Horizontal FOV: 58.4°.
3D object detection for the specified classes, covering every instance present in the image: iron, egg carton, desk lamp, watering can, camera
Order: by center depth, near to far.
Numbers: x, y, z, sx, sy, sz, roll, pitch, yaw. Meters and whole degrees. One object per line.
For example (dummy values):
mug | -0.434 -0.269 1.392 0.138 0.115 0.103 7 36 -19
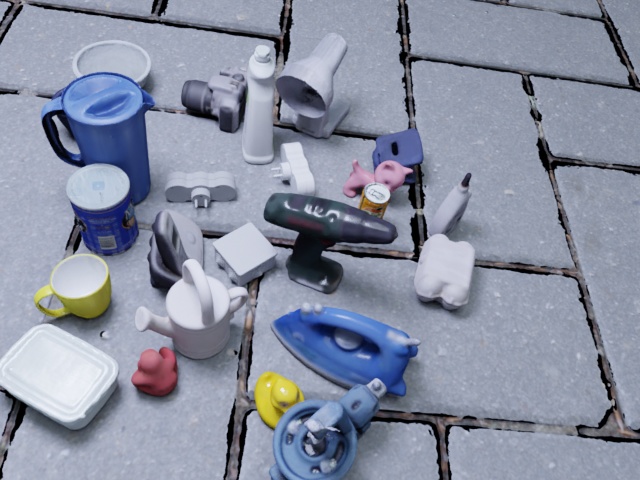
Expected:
watering can | -0.199 0.109 0.909 0.100 0.194 0.173 40 58 19
iron | 0.040 0.158 0.949 0.258 0.141 0.119 20 54 5
egg carton | 0.240 0.059 1.100 0.107 0.069 0.150 17 53 3
desk lamp | -0.007 -0.329 1.248 0.117 0.213 0.203 26 54 10
camera | -0.232 -0.332 1.282 0.137 0.101 0.143 13 53 0

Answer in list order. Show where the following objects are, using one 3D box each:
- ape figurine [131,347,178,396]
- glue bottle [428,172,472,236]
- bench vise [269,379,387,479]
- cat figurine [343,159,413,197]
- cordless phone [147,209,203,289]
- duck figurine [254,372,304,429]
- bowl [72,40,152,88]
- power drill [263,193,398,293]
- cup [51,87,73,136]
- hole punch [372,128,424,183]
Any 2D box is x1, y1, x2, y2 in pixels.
ape figurine | -0.259 0.200 0.897 0.078 0.092 0.076 -24 62 -24
glue bottle | 0.268 -0.073 1.135 0.078 0.173 0.037 -35 66 -29
bench vise | 0.013 0.256 0.824 0.121 0.220 0.208 28 55 11
cat figurine | 0.121 -0.132 1.187 0.127 0.118 0.067 20 54 5
cordless phone | -0.252 -0.009 0.991 0.094 0.185 0.147 -1 55 -10
duck figurine | -0.060 0.246 0.902 0.078 0.086 0.104 -28 63 -26
bowl | -0.460 -0.369 1.285 0.167 0.075 0.167 5 54 -6
power drill | 0.009 0.004 1.013 0.229 0.208 0.076 20 54 5
cup | -0.491 -0.246 1.178 0.092 0.095 0.117 -17 59 -21
hole punch | 0.167 -0.184 1.250 0.101 0.091 0.108 2 54 -8
